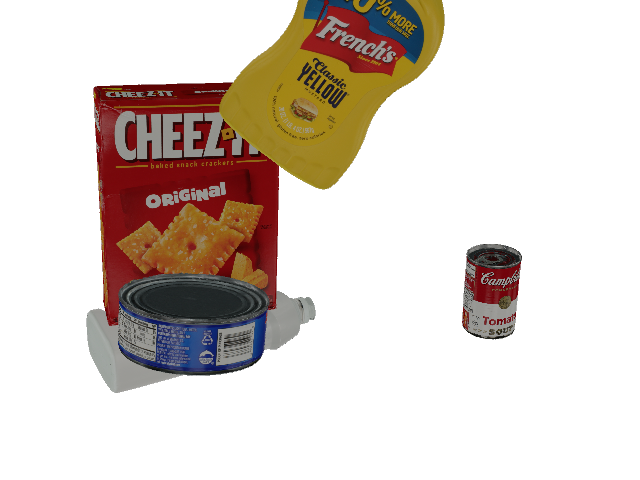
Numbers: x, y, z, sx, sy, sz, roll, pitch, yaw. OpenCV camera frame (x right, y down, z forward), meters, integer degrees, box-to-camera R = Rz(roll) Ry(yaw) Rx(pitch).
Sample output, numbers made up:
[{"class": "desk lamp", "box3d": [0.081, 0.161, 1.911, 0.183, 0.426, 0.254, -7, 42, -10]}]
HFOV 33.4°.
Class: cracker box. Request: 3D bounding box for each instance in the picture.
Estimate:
[{"class": "cracker box", "box3d": [-0.123, -0.034, 0.993, 0.164, 0.214, 0.072, -4, 20, -15]}]

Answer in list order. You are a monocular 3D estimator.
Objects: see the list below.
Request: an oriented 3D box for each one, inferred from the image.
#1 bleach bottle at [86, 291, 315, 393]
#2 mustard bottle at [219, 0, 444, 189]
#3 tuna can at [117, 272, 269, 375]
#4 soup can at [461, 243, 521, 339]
[{"class": "bleach bottle", "box3d": [-0.127, 0.098, 1.199, 0.250, 0.068, 0.103, -12, 33, -25]}, {"class": "mustard bottle", "box3d": [0.024, -0.132, 0.696, 0.096, 0.192, 0.058, 37, 19, -6]}, {"class": "tuna can", "box3d": [-0.073, 0.047, 0.611, 0.086, 0.034, 0.086, 5, 15, -1]}, {"class": "soup can", "box3d": [0.214, 0.064, 1.338, 0.068, 0.102, 0.068, 1, 23, 0]}]
